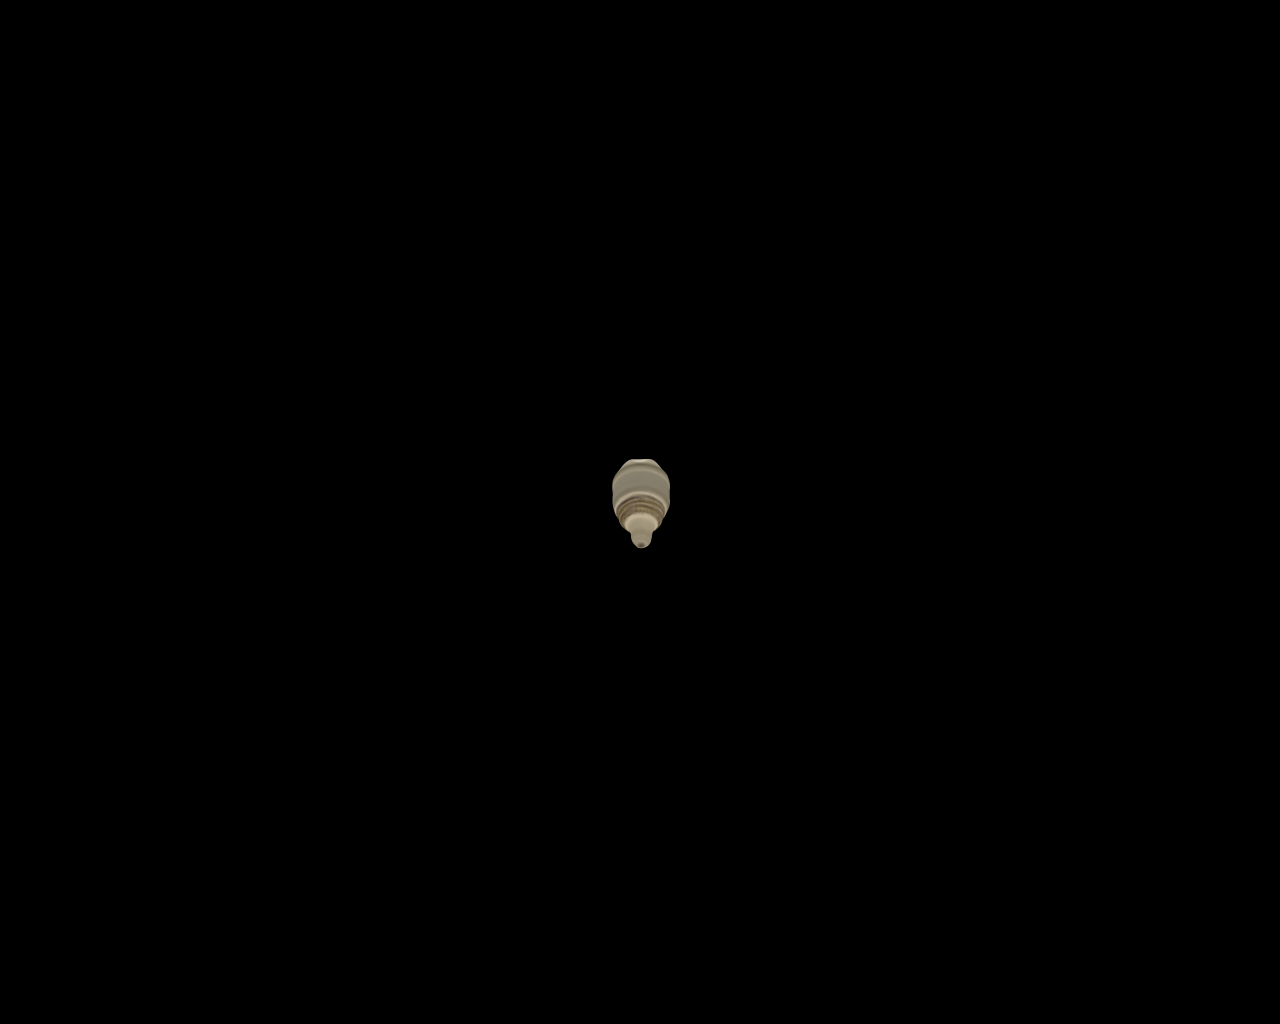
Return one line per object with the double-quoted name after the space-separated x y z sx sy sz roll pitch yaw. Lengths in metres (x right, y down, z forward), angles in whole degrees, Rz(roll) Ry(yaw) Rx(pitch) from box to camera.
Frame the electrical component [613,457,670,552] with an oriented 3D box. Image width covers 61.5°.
0.001 -0.003 0.650 0.035 0.061 0.035 0 -42 0 "electrical component"
